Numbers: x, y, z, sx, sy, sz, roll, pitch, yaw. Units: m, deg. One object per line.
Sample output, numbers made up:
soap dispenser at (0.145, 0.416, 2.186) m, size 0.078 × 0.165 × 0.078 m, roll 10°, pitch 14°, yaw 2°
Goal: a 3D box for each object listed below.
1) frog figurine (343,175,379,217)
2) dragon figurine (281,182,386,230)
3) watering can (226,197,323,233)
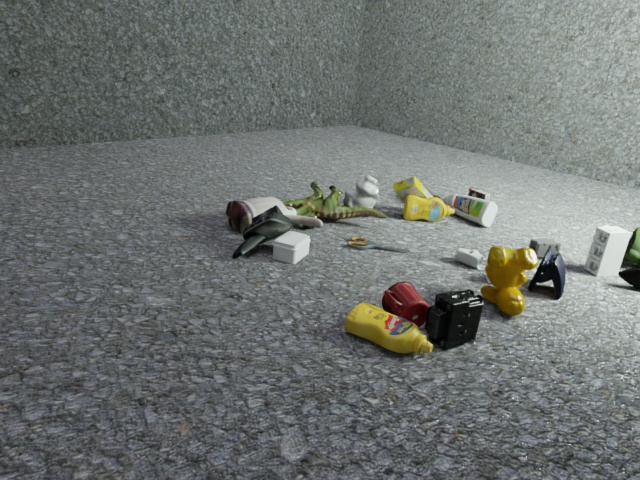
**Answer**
frog figurine at (0.160, -0.174, 1.971) m, size 0.137 × 0.157 × 0.124 m, roll 6°, pitch 18°, yaw 1°
dragon figurine at (0.006, -0.093, 1.849) m, size 0.412 × 0.119 × 0.247 m, roll 17°, pitch 40°, yaw 32°
watering can at (-0.167, -0.080, 1.694) m, size 0.225 × 0.103 × 0.350 m, roll -10°, pitch 19°, yaw -36°
